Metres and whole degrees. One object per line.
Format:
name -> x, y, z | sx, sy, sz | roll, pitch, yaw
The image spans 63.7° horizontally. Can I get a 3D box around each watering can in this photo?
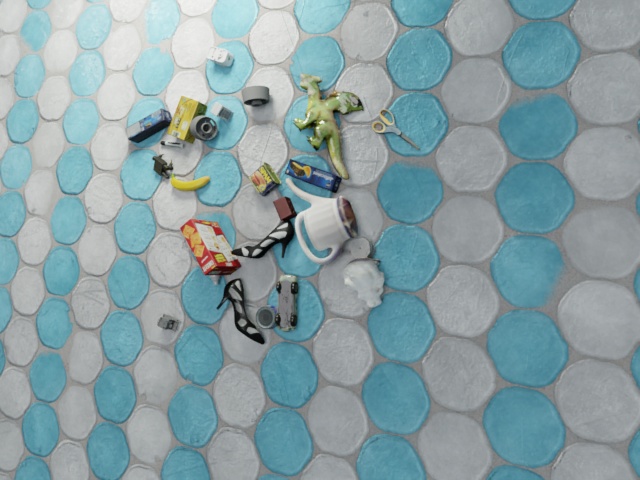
watering can -> 0.005, -0.091, 1.799 | 0.223, 0.103, 0.351 | -22, 76, 18

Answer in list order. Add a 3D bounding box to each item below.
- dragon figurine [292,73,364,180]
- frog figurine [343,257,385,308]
dragon figurine -> 0.046, -0.431, 1.837 | 0.242, 0.121, 0.413 | -42, 79, 4
frog figurine -> 0.148, 0.143, 1.707 | 0.137, 0.121, 0.162 | -6, 69, 3
